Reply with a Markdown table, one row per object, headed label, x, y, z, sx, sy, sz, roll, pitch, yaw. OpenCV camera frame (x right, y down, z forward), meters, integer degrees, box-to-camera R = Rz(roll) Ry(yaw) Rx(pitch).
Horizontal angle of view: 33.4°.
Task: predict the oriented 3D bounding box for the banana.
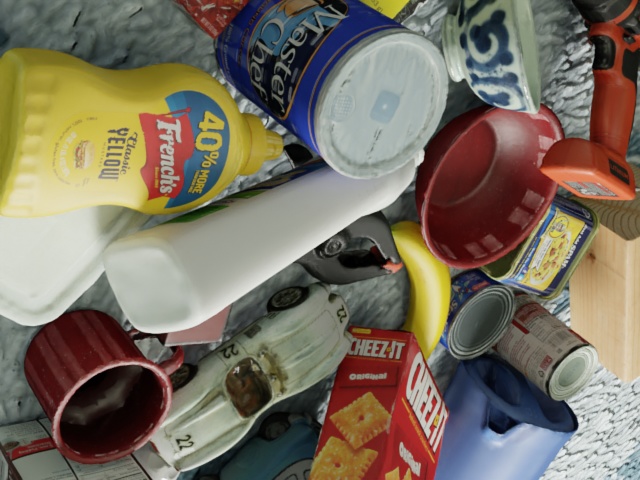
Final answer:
| label | x | y | z | sx | sy | sz | roll | pitch | yaw |
| --- | --- | --- | --- | --- | --- | --- | --- | --- | --- |
| banana | 0.088 | 0.051 | 0.988 | 0.069 | 0.037 | 0.198 | -10 | 126 | 2 |

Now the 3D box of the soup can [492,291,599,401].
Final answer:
| label | x | y | z | sx | sy | sz | roll | pitch | yaw |
| --- | --- | --- | --- | --- | --- | --- | --- | --- | --- |
| soup can | 0.221 | 0.106 | 1.076 | 0.068 | 0.102 | 0.068 | -19 | 129 | -26 |

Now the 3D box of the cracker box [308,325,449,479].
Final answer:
| label | x | y | z | sx | sy | sz | roll | pitch | yaw |
| --- | --- | --- | --- | --- | --- | --- | --- | --- | --- |
| cracker box | 0.052 | 0.210 | 0.949 | 0.164 | 0.072 | 0.213 | 64 | 36 | -51 |

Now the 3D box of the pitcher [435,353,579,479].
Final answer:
| label | x | y | z | sx | sy | sz | roll | pitch | yaw |
| --- | --- | --- | --- | --- | --- | --- | --- | --- | --- |
| pitcher | 0.154 | 0.245 | 1.115 | 0.149 | 0.145 | 0.243 | 17 | 111 | -30 |

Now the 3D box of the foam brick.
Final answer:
| label | x | y | z | sx | sy | sz | roll | pitch | yaw |
| --- | --- | --- | --- | --- | --- | --- | --- | --- | --- |
| foam brick | -0.106 | 0.037 | 0.796 | 0.052 | 0.078 | 0.051 | -1 | 118 | -39 |

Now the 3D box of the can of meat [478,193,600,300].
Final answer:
| label | x | y | z | sx | sy | sz | roll | pitch | yaw |
| --- | --- | --- | --- | --- | --- | --- | --- | --- | --- |
| can of meat | 0.207 | 0.000 | 1.027 | 0.083 | 0.058 | 0.102 | 18 | 106 | -41 |

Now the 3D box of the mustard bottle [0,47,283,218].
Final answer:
| label | x | y | z | sx | sy | sz | roll | pitch | yaw |
| --- | --- | --- | --- | --- | --- | --- | --- | --- | --- |
| mustard bottle | -0.105 | -0.061 | 0.654 | 0.191 | 0.058 | 0.096 | -1 | 118 | -37 |

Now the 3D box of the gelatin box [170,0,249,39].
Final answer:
| label | x | y | z | sx | sy | sz | roll | pitch | yaw |
| --- | --- | --- | --- | --- | --- | --- | --- | --- | --- |
| gelatin box | -0.076 | -0.187 | 0.698 | 0.073 | 0.030 | 0.089 | -49 | 136 | 0 |

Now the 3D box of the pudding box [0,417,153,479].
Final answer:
| label | x | y | z | sx | sy | sz | roll | pitch | yaw |
| --- | --- | --- | --- | --- | --- | --- | --- | --- | --- |
| pudding box | -0.188 | 0.175 | 0.802 | 0.089 | 0.114 | 0.039 | -7 | 120 | -34 |

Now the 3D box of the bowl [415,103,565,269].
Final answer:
| label | x | y | z | sx | sy | sz | roll | pitch | yaw |
| --- | --- | --- | --- | --- | --- | --- | --- | --- | --- |
| bowl | 0.138 | -0.057 | 0.934 | 0.161 | 0.055 | 0.162 | -20 | 129 | -26 |

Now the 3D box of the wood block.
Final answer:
| label | x | y | z | sx | sy | sz | roll | pitch | yaw |
| --- | --- | --- | --- | --- | --- | --- | --- | --- | --- |
| wood block | 0.321 | 0.037 | 1.115 | 0.090 | 0.091 | 0.206 | -29 | 133 | -18 |

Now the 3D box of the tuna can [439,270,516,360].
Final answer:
| label | x | y | z | sx | sy | sz | roll | pitch | yaw |
| --- | --- | --- | --- | --- | --- | --- | --- | --- | --- |
| tuna can | 0.149 | 0.073 | 1.046 | 0.086 | 0.034 | 0.086 | -21 | 131 | -27 |

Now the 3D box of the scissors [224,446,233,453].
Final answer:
| label | x | y | z | sx | sy | sz | roll | pitch | yaw |
| --- | --- | --- | --- | --- | --- | --- | --- | --- | --- |
| scissors | -0.048 | 0.123 | 0.943 | 0.201 | 0.016 | 0.096 | -37 | 135 | -11 |

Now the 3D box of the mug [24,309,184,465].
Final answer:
| label | x | y | z | sx | sy | sz | roll | pitch | yaw |
| --- | --- | --- | --- | --- | --- | --- | --- | --- | --- |
| mug | -0.158 | 0.099 | 0.795 | 0.117 | 0.082 | 0.093 | -29 | 133 | -18 |

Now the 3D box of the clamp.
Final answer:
| label | x | y | z | sx | sy | sz | roll | pitch | yaw |
| --- | --- | --- | --- | --- | --- | --- | --- | --- | --- |
| clamp | -0.006 | 0.001 | 0.868 | 0.120 | 0.039 | 0.171 | -42 | 132 | 17 |

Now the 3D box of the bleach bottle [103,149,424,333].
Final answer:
| label | x | y | z | sx | sy | sz | roll | pitch | yaw |
| --- | --- | --- | --- | --- | --- | --- | --- | --- | --- |
| bleach bottle | -0.022 | -0.019 | 0.751 | 0.250 | 0.103 | 0.068 | -30 | 102 | -37 |

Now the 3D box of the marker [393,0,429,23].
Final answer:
| label | x | y | z | sx | sy | sz | roll | pitch | yaw |
| --- | --- | --- | --- | --- | --- | --- | --- | --- | --- |
| marker | 0.080 | -0.193 | 0.823 | 0.121 | 0.020 | 0.020 | -40 | 135 | -9 |

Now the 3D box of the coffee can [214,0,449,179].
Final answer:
| label | x | y | z | sx | sy | sz | roll | pitch | yaw |
| --- | --- | --- | --- | --- | --- | --- | --- | --- | --- |
| coffee can | 0.005 | -0.118 | 0.729 | 0.102 | 0.140 | 0.103 | -20 | 129 | -26 |

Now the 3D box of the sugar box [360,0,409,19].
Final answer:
| label | x | y | z | sx | sy | sz | roll | pitch | yaw |
| --- | --- | --- | --- | --- | --- | --- | --- | --- | --- |
| sugar box | 0.072 | -0.247 | 0.760 | 0.176 | 0.048 | 0.093 | -47 | 136 | 0 |

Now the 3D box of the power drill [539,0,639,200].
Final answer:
| label | x | y | z | sx | sy | sz | roll | pitch | yaw |
| --- | --- | --- | --- | --- | --- | --- | --- | --- | --- |
| power drill | 0.238 | -0.138 | 0.905 | 0.184 | 0.057 | 0.187 | 21 | 80 | -50 |
